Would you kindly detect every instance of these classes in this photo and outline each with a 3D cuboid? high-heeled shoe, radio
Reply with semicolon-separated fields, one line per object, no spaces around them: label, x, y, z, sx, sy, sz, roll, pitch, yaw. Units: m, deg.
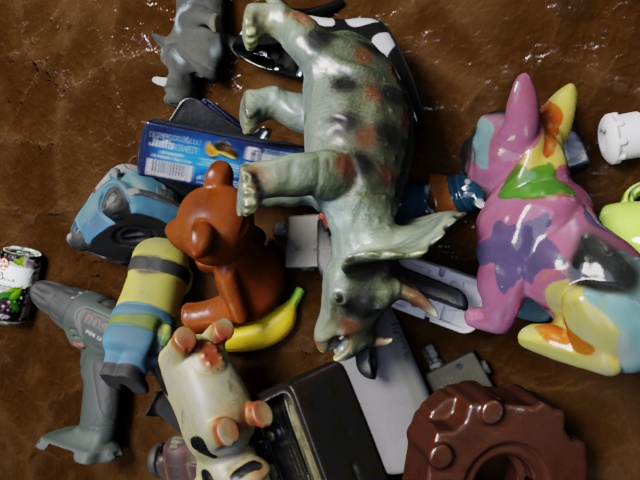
high-heeled shoe;0.002;-0.183;0.588;0.145;0.086;0.249;-27;59;-2
radio;0.005;0.252;0.555;0.131;0.073;0.229;-34;73;51

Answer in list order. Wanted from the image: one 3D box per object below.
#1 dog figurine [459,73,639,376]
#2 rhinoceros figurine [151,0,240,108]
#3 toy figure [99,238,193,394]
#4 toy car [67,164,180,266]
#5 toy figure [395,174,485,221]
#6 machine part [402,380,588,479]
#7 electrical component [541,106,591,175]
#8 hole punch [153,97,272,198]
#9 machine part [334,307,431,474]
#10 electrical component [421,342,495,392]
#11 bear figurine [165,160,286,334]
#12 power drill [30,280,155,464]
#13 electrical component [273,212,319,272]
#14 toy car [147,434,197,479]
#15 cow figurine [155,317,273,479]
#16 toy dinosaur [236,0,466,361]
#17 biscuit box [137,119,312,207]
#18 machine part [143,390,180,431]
dog figurine;0.196;-0.022;0.440;0.192;0.108;0.219;16;108;54
rhinoceros figurine;-0.158;-0.259;0.671;0.112;0.073;0.190;6;89;20
toy figure;-0.200;0.081;0.629;0.082;0.089;0.180;19;53;-10
toy car;-0.245;-0.040;0.689;0.162;0.109;0.103;-28;55;29
toy figure;0.108;-0.041;0.566;0.155;0.058;0.064;-10;90;16
machine part;0.159;0.218;0.492;0.179;0.056;0.179;-1;94;-12
electrical component;0.223;-0.077;0.526;0.075;0.047;0.119;-19;81;20
hole punch;-0.135;-0.104;0.659;0.116;0.092;0.142;35;98;-10
machine part;0.068;0.146;0.561;0.079;0.079;0.243;-26;77;18
electrical component;0.147;0.144;0.559;0.063;0.021;0.094;-33;76;16
bear figurine;-0.114;0.015;0.568;0.132;0.195;0.120;-6;59;18
power drill;-0.309;0.173;0.713;0.232;0.086;0.207;11;84;19
electrical component;-0.003;-0.001;0.609;0.102;0.045;0.078;-9;75;22
toy car;-0.147;0.325;0.633;0.089;0.053;0.202;-4;100;18
cow figurine;-0.111;0.191;0.555;0.127;0.085;0.195;-40;73;43
toy dinosaur;0.021;-0.104;0.490;0.192;0.131;0.405;4;68;-11
biscuit box;-0.091;-0.085;0.591;0.203;0.063;0.059;10;106;-8
machine part;-0.152;0.229;0.665;0.139;0.039;0.084;19;103;19
